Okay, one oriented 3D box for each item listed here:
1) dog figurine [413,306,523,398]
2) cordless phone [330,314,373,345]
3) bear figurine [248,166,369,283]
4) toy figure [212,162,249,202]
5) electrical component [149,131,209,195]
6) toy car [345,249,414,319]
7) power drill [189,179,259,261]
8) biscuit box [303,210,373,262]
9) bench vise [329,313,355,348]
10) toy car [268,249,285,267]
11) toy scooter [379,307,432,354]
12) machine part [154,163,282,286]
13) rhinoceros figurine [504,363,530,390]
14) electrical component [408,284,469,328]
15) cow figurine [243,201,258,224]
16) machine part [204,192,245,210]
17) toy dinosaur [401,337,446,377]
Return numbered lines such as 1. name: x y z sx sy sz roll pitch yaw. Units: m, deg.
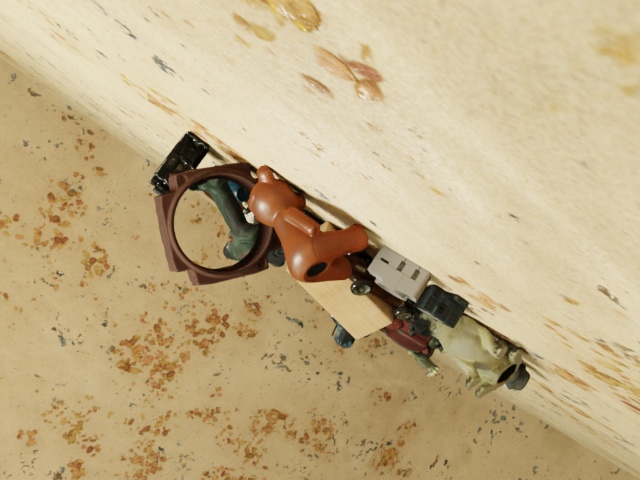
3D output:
1. dog figurine: 0.278 0.189 1.035 0.191 0.121 0.172 47 -178 43
2. cordless phone: 0.052 0.130 1.179 0.146 0.089 0.184 66 -178 -82
3. bear figurine: -0.032 -0.027 0.867 0.132 0.120 0.196 -10 -128 -30
4. toy figure: -0.209 -0.128 1.196 0.155 0.058 0.064 30 135 44
5. electrical component: -0.281 -0.144 1.058 0.058 0.134 0.115 36 176 -18
6. toy car: 0.111 0.076 0.969 0.202 0.053 0.089 35 -141 -42
7. power drill: -0.192 -0.043 1.121 0.232 0.086 0.207 -1 118 57
8. biscuit box: 0.007 0.007 1.076 0.202 0.063 0.059 35 173 -14
9. bench vise: 0.102 0.149 1.369 0.129 0.224 0.240 25 141 30
10. toy car: -0.102 -0.005 1.339 0.109 0.103 0.161 17 142 -34
11. toy scooter: 0.178 0.179 1.132 0.135 0.075 0.183 36 159 29
12. machine part: -0.178 -0.030 0.951 0.201 0.200 0.087 -12 -174 -23
13. rhinoceros figurine: 0.355 0.251 1.138 0.190 0.073 0.112 33 173 5
14. electrical component: 0.210 0.114 0.927 0.075 0.047 0.119 34 176 -14
15. cow figurine: -0.121 -0.057 1.174 0.168 0.068 0.098 28 131 43
16. machine part: -0.207 -0.097 1.324 0.179 0.056 0.179 35 -176 -3
17. toy dinosaur: 0.243 0.236 1.471 0.192 0.131 0.405 49 173 -21
